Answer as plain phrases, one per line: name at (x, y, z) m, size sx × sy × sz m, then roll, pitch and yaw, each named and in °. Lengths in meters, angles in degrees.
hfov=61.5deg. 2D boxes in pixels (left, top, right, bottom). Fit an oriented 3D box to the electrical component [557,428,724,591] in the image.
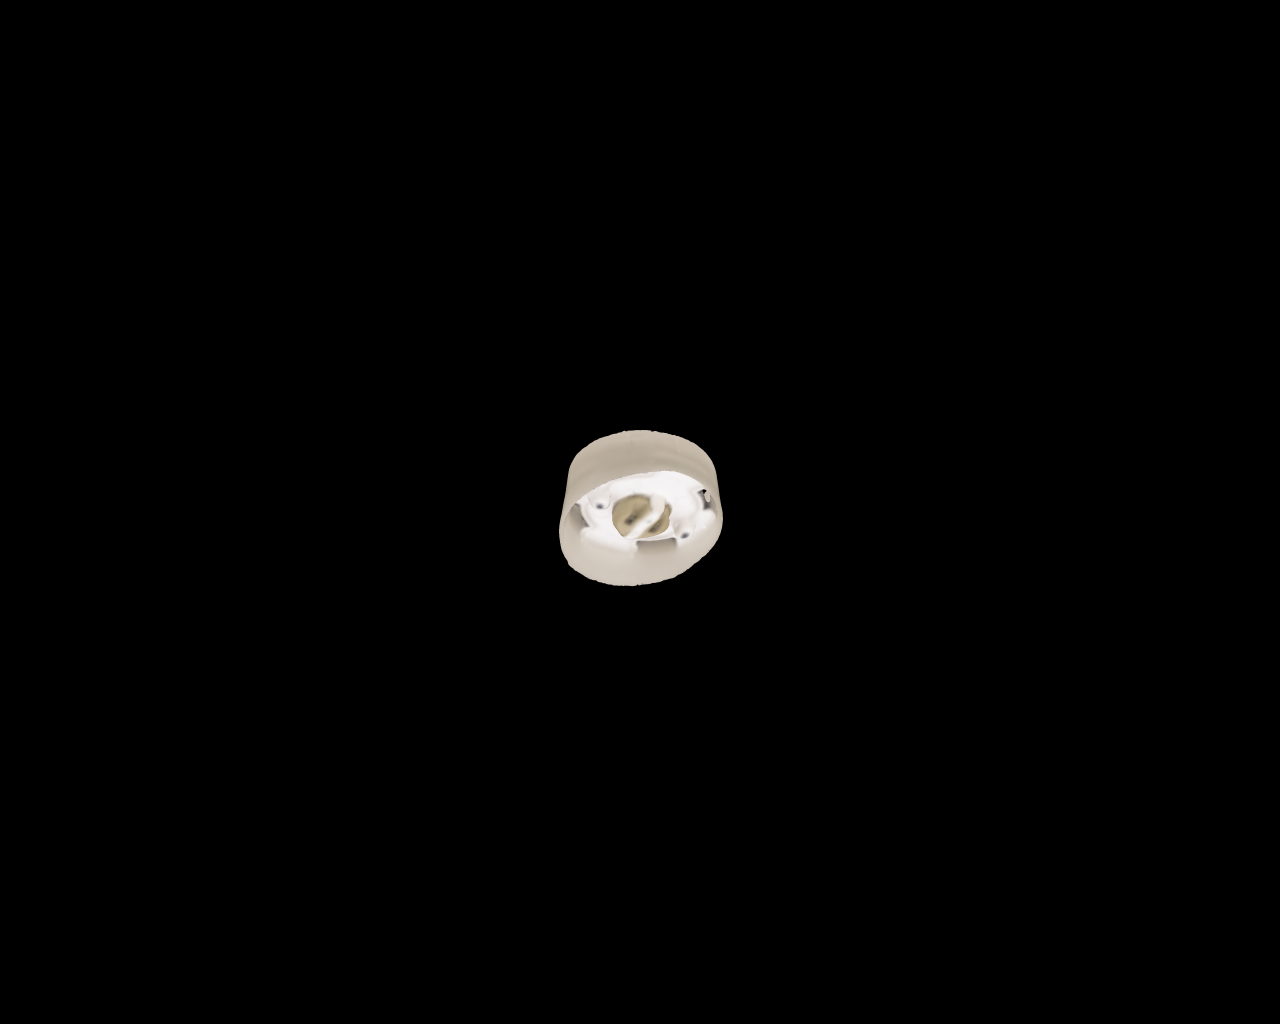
electrical component at (0.001, -0.003, 0.650) m, size 0.099 × 0.064 × 0.099 m, roll 0°, pitch -33°, yaw 0°
